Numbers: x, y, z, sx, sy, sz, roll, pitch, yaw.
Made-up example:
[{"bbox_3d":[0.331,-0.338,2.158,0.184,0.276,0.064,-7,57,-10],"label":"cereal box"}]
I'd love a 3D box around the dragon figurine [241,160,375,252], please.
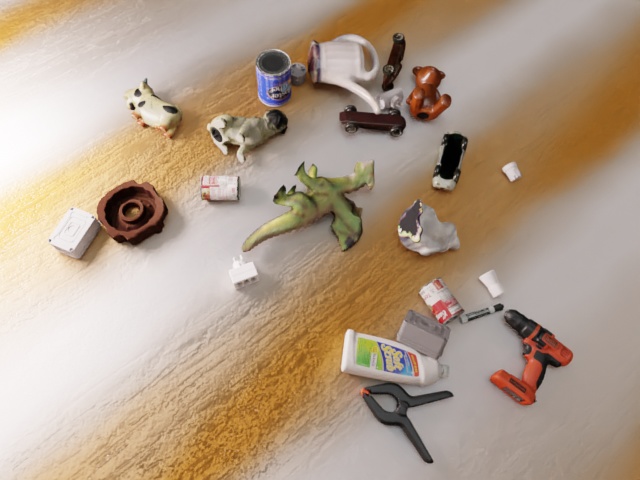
[{"bbox_3d":[0.004,-0.069,1.371,0.243,0.121,0.414,35,76,5],"label":"dragon figurine"}]

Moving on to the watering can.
[{"bbox_3d":[0.075,-0.514,1.571,0.224,0.101,0.356,-2,56,-3],"label":"watering can"}]

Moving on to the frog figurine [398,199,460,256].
[{"bbox_3d":[0.291,-0.024,1.370,0.158,0.121,0.140,20,50,-33],"label":"frog figurine"}]
